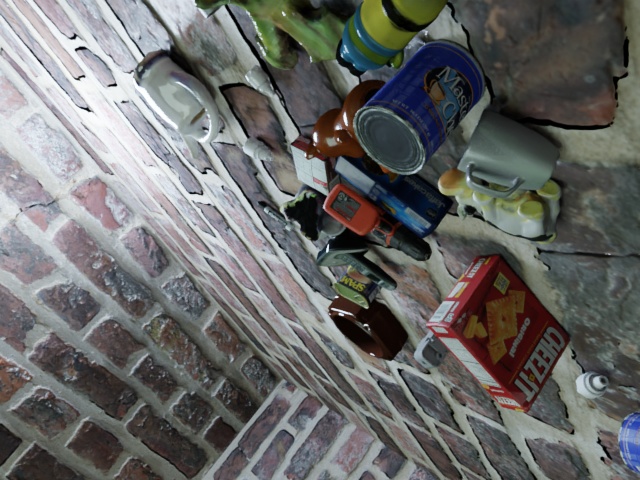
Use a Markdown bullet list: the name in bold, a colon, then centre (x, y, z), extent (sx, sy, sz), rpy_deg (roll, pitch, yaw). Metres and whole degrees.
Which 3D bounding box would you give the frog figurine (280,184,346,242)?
- **frog figurine**: centre (0.003, -0.057, 1.132), extent (0.138, 0.122, 0.159), rpy_deg (21, -173, 25)

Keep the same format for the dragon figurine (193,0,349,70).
- **dragon figurine**: centre (-0.025, -0.335, 0.675), extent (0.241, 0.124, 0.408), rpy_deg (31, 164, -20)

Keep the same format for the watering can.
- **watering can**: centre (-0.329, -0.303, 1.192), extent (0.223, 0.105, 0.344), rpy_deg (47, 158, -7)
